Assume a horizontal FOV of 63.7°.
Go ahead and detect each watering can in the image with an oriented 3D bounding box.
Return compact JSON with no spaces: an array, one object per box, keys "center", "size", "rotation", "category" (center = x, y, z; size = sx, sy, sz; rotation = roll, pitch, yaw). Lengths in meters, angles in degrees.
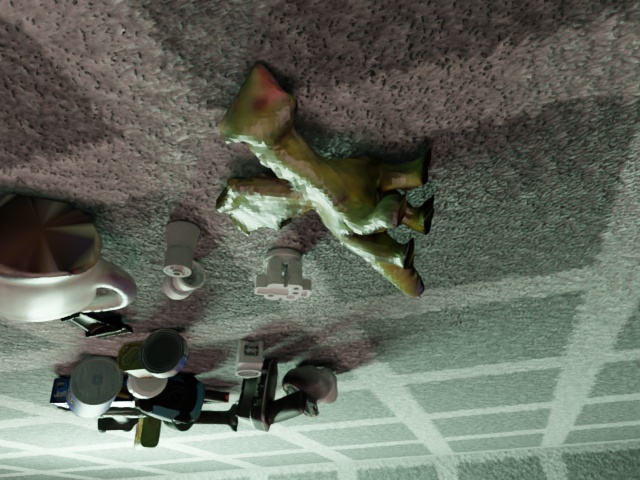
[{"center":[-0.402,0.031,0.633],"size":[0.347,0.106,0.220],"rotation":[10,146,-21],"category":"watering can"}]

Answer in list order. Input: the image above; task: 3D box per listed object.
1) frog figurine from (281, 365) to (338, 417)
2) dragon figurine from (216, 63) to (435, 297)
[{"center":[-0.011,0.341,1.219],"size":[0.135,0.123,0.161],"rotation":[-42,168,36],"category":"frog figurine"},{"center":[0.002,-0.030,0.595],"size":[0.243,0.125,0.401],"rotation":[9,150,16],"category":"dragon figurine"}]
